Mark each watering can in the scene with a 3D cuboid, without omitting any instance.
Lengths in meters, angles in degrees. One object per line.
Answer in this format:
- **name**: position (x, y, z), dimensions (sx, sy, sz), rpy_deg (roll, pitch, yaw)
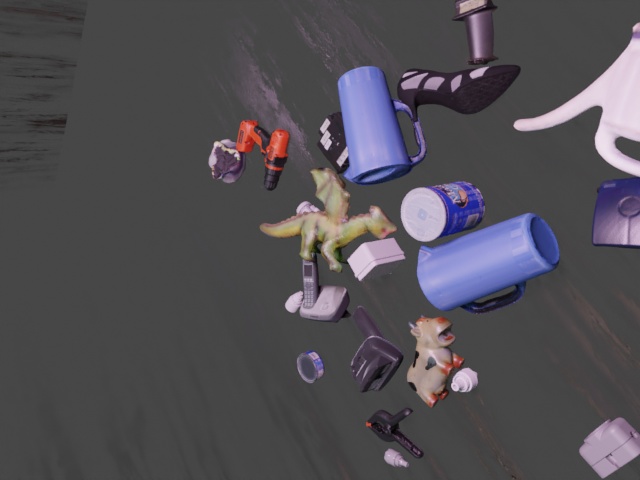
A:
- **watering can**: position (0.465, -0.213, 0.758), dimensions (0.351, 0.104, 0.221), rpy_deg (30, 118, 41)

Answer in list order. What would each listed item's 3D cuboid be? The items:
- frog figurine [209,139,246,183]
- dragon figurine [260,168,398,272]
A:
- **frog figurine**: position (-0.293, -0.249, 1.640), dimensions (0.160, 0.123, 0.137), rpy_deg (-149, 42, -83)
- **dragon figurine**: position (0.004, -0.065, 1.298), dimensions (0.413, 0.123, 0.239), rpy_deg (22, 110, 31)
